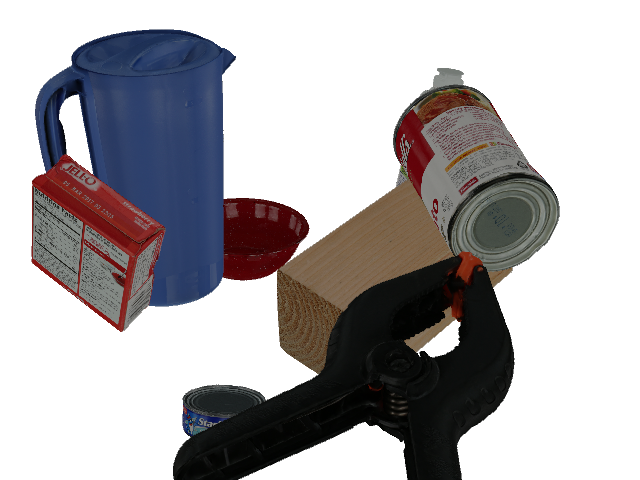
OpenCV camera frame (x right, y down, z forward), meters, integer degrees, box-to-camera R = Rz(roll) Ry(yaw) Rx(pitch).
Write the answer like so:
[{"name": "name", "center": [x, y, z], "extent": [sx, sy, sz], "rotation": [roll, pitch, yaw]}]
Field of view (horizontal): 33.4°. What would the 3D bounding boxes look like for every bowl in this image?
[{"name": "bowl", "center": [-0.096, 0.004, 1.315], "extent": [0.162, 0.055, 0.162], "rotation": [2, 26, -1]}]

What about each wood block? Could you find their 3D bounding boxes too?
[{"name": "wood block", "center": [0.067, 0.026, 0.886], "extent": [0.091, 0.090, 0.205], "rotation": [30, 48, 32]}]

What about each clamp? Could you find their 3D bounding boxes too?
[{"name": "clamp", "center": [0.037, 0.069, 0.433], "extent": [0.120, 0.039, 0.171], "rotation": [31, 51, 22]}]

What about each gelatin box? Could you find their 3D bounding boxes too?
[{"name": "gelatin box", "center": [-0.130, 0.002, 0.615], "extent": [0.073, 0.030, 0.089], "rotation": [36, -36, 10]}]

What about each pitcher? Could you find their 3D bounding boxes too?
[{"name": "pitcher", "center": [-0.159, -0.062, 0.983], "extent": [0.149, 0.243, 0.145], "rotation": [5, 28, 10]}]

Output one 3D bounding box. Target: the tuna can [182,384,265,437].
[{"name": "tuna can", "center": [-0.100, 0.179, 1.099], "extent": [0.086, 0.034, 0.086], "rotation": [3, 12, -1]}]

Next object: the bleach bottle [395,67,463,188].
[{"name": "bleach bottle", "center": [0.119, -0.055, 1.133], "extent": [0.068, 0.251, 0.103], "rotation": [0, 23, -22]}]

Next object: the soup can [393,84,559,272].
[{"name": "soup can", "center": [0.091, -0.038, 0.630], "extent": [0.068, 0.068, 0.102], "rotation": [0, 37, -18]}]
